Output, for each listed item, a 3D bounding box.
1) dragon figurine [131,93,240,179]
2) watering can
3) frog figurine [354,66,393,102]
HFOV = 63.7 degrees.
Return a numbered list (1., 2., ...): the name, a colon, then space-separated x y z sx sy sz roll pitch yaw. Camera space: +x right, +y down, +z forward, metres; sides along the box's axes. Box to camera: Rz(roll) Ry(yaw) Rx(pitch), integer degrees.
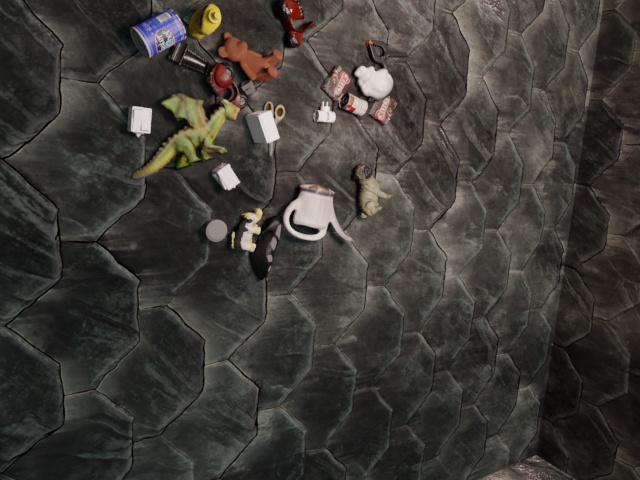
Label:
1. dragon figurine: -0.457 -0.365 1.723 0.412 0.122 0.241 -18 101 -15
2. watering can: 0.006 -0.104 2.071 0.347 0.104 0.224 9 94 -35
3. frog figurine: 0.221 -0.651 2.101 0.137 0.125 0.157 -40 133 2
